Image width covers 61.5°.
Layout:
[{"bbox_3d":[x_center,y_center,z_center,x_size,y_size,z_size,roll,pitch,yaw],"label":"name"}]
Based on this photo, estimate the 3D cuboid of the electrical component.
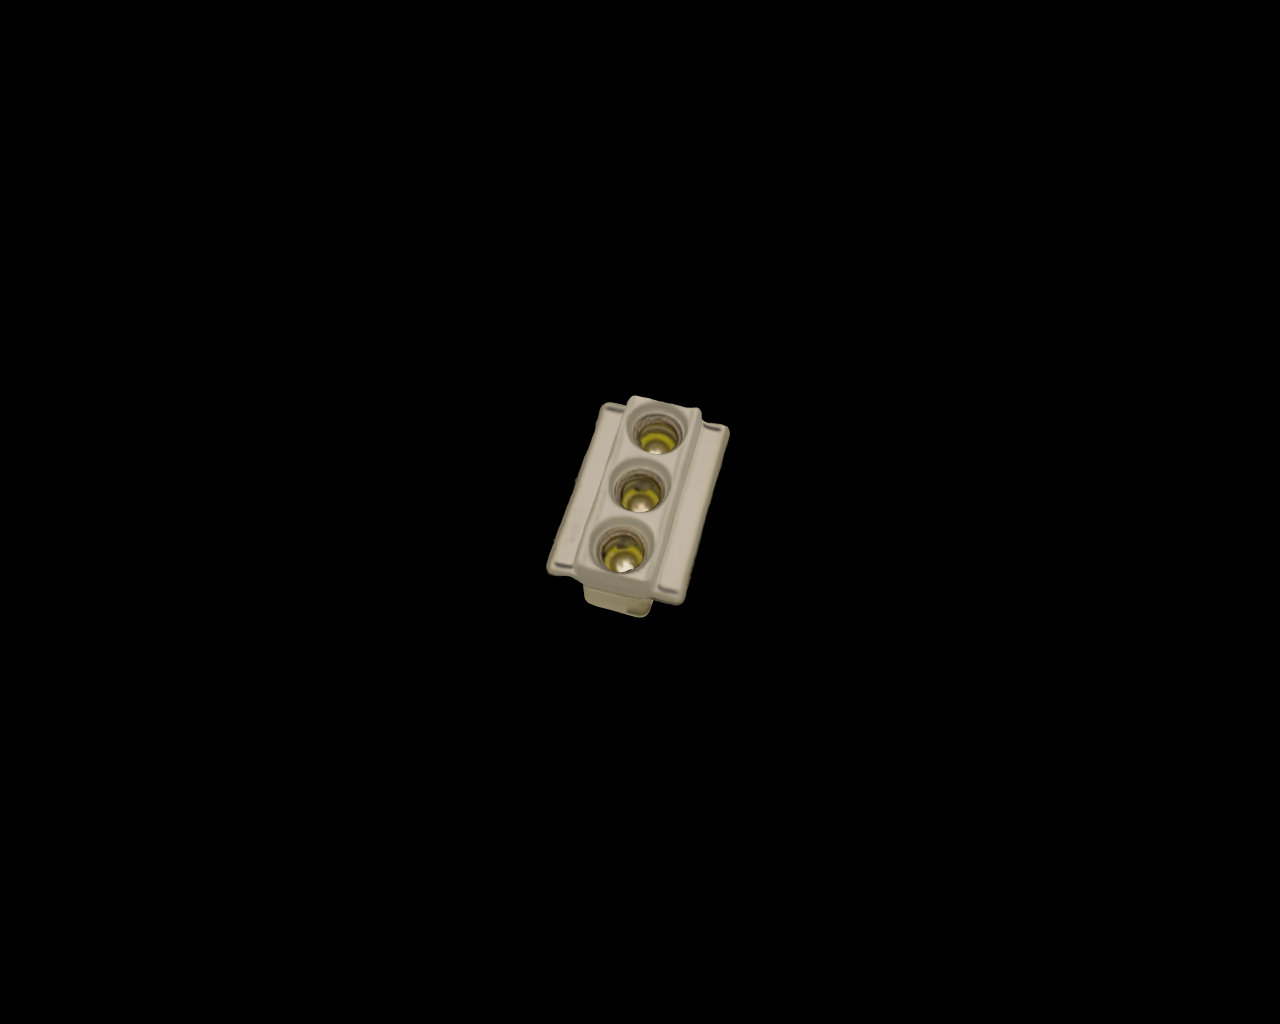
[{"bbox_3d":[0.001,-0.003,0.650,0.079,0.121,0.063,13,-28,7],"label":"electrical component"}]
